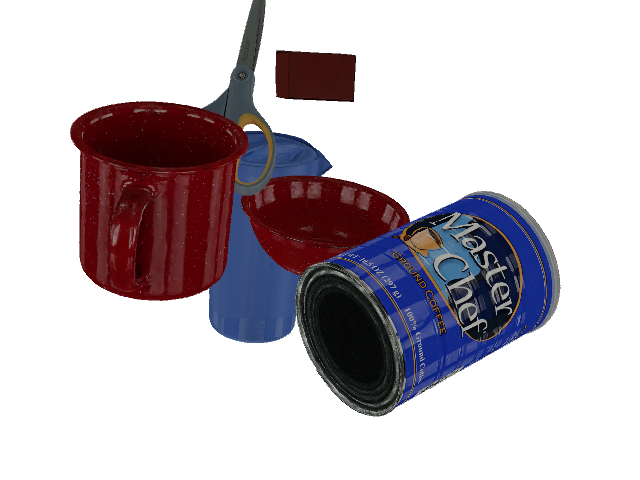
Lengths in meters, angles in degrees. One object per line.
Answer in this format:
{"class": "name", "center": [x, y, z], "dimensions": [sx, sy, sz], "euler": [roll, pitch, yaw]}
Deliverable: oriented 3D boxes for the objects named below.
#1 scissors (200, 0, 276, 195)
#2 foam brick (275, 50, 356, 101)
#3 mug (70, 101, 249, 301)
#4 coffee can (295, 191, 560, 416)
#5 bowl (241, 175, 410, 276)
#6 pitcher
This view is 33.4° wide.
{"class": "scissors", "center": [-0.081, -0.120, 0.854], "dimensions": [0.096, 0.202, 0.016], "euler": [-8, -30, -2]}
{"class": "foam brick", "center": [-0.006, -0.179, 1.161], "dimensions": [0.078, 0.051, 0.053], "euler": [0, 11, -17]}
{"class": "mug", "center": [-0.089, -0.015, 0.567], "dimensions": [0.093, 0.081, 0.117], "euler": [8, 28, 0]}
{"class": "coffee can", "center": [0.070, 0.038, 0.690], "dimensions": [0.140, 0.103, 0.103], "euler": [-23, 13, -32]}
{"class": "bowl", "center": [0.002, -0.007, 1.019], "dimensions": [0.162, 0.055, 0.162], "euler": [6, 25, -3]}
{"class": "pitcher", "center": [-0.087, -0.003, 1.288], "dimensions": [0.149, 0.243, 0.144], "euler": [18, 26, 28]}
